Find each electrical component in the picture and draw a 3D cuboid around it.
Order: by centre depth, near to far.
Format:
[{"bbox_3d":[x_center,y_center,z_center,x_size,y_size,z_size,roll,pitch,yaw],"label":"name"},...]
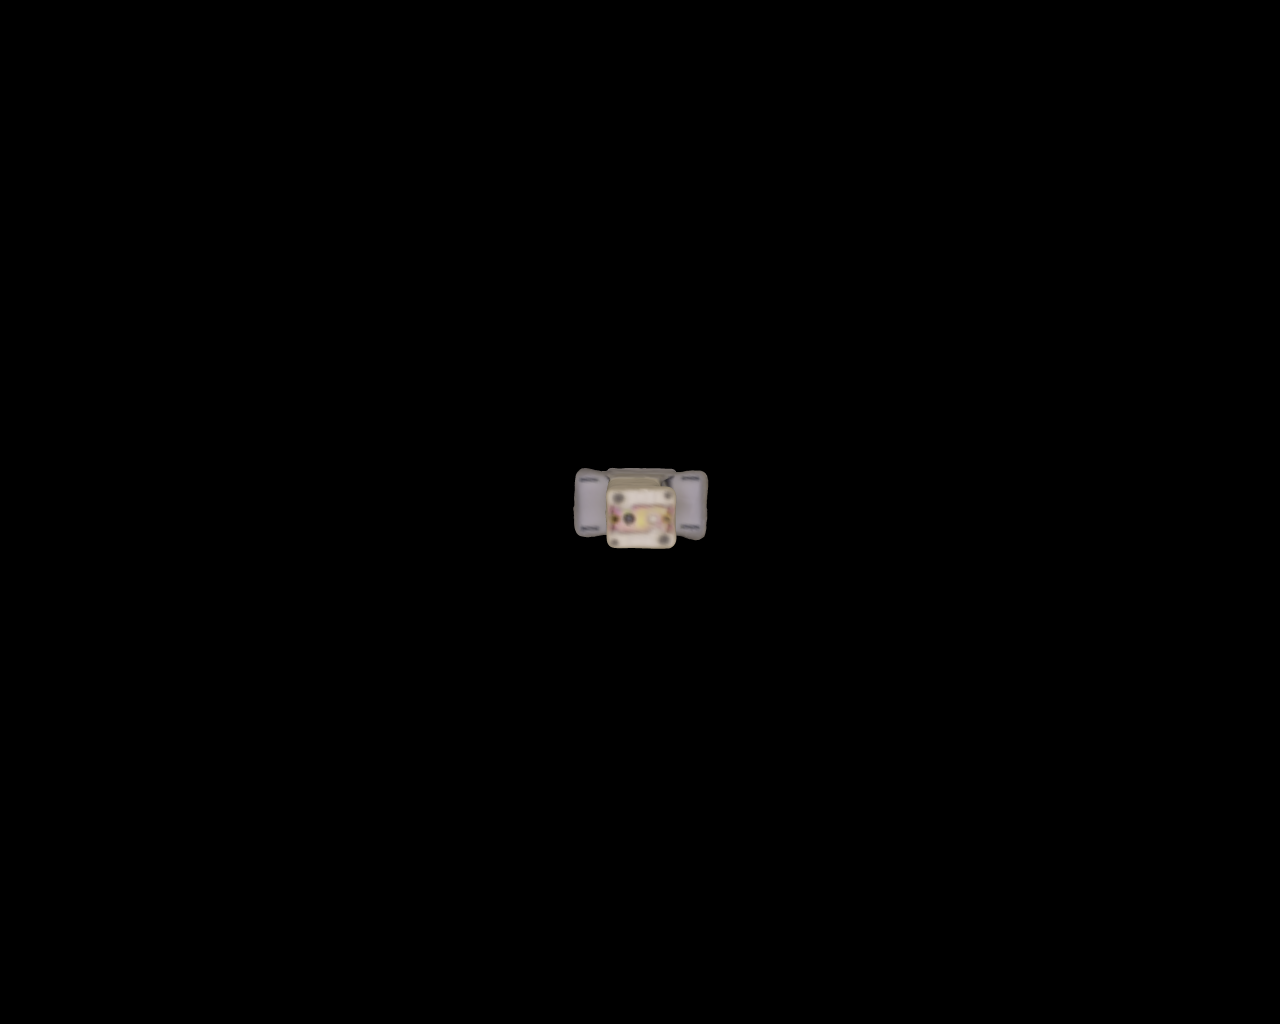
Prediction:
[{"bbox_3d":[0.001,-0.003,0.650,0.081,0.042,0.064,0,13,0],"label":"electrical component"}]
